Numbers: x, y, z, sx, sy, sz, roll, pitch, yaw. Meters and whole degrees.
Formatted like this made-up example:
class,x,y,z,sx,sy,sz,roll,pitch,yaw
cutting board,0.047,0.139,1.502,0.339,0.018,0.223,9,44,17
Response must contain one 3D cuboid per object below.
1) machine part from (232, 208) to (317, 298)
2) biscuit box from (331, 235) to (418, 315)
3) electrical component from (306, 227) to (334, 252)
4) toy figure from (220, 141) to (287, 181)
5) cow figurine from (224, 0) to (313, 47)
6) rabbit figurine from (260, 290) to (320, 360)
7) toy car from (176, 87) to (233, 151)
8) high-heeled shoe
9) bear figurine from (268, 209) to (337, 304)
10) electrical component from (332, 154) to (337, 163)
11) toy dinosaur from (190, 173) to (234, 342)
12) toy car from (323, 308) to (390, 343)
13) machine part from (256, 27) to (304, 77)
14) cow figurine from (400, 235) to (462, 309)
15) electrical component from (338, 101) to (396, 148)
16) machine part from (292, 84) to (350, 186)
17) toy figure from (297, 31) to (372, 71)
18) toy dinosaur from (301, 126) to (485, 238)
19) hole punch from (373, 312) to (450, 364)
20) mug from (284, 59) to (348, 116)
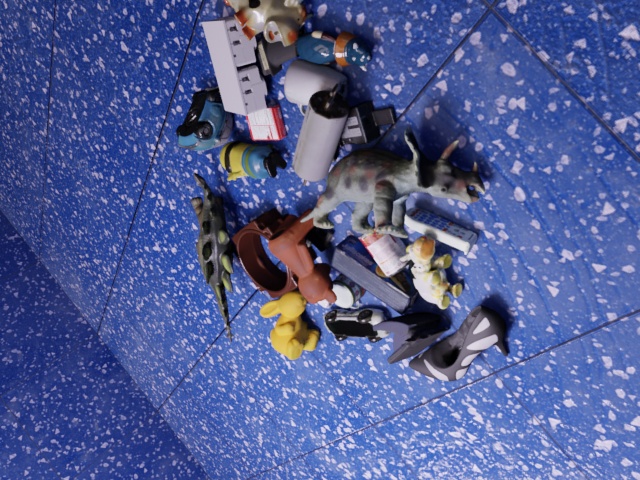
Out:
class,x,y,z,sx,sy,sz,roll,pitch,yaw
machine part,-0.119,0.038,1.358,0.201,0.087,0.201,-30,93,51
biscuit box,0.119,0.073,1.165,0.203,0.059,0.062,35,138,22
electrical component,-0.003,-0.004,1.261,0.063,0.021,0.094,45,139,11
toy figure,-0.158,-0.186,1.243,0.180,0.082,0.089,9,112,46
cow figurine,-0.099,-0.432,0.990,0.195,0.127,0.085,58,-175,20
rabbit figurine,-0.076,0.206,1.437,0.163,0.122,0.173,27,120,42
toy car,-0.258,-0.271,1.255,0.109,0.161,0.102,7,163,43
high-heeled shoe,0.261,0.206,1.083,0.249,0.086,0.145,-21,122,32
bear figurine,-0.022,0.045,1.220,0.195,0.132,0.120,49,151,-15
electrical component,-0.005,-0.189,1.119,0.078,0.045,0.102,-15,111,19
toy dinosaur,-0.278,0.047,1.431,0.199,0.105,0.470,-115,16,-61
toy car,0.086,0.203,1.296,0.202,0.056,0.073,-9,117,49
machine part,-0.079,-0.374,1.064,0.139,0.039,0.084,-3,106,48
cow figurine,0.204,0.052,1.042,0.098,0.068,0.167,20,146,51
electrical component,0.081,-0.218,1.007,0.119,0.048,0.074,7,122,44
machine part,-0.001,-0.192,1.012,0.079,0.079,0.243,41,144,16
toy figure,0.029,-0.343,0.961,0.155,0.064,0.057,17,91,31
toy dinosaur,0.092,-0.106,1.000,0.405,0.131,0.192,9,88,46
hole punch,0.189,0.190,1.133,0.115,0.142,0.092,-48,57,42
mug,-0.004,-0.281,1.022,0.107,0.081,0.109,18,125,25
